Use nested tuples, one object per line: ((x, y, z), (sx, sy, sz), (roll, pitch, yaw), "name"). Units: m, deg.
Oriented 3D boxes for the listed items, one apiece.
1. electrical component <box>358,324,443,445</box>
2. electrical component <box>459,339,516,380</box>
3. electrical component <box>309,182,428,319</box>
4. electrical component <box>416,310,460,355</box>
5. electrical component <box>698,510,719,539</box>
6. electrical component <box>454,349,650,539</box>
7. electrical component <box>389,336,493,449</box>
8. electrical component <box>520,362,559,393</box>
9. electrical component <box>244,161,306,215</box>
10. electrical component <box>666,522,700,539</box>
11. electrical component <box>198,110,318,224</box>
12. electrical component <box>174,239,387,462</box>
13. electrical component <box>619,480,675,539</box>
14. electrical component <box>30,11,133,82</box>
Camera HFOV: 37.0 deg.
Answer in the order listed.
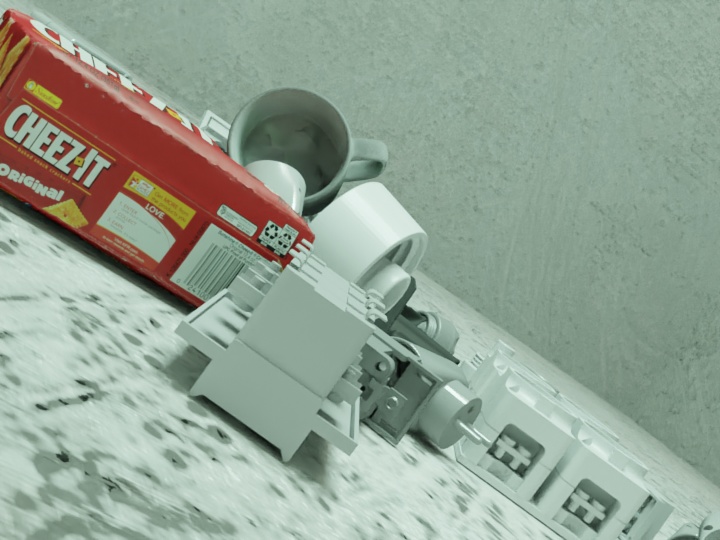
((-0.004, 0.049, 0.549), (0.081, 0.042, 0.064), (36, 5, 13), "electrical component")
((0.103, 0.087, 0.888), (0.043, 0.062, 0.043), (36, 4, -3), "electrical component")
((0.000, 0.000, 0.740), (0.060, 0.108, 0.108), (43, 6, 17), "electrical component")
((0.060, 0.058, 1.005), (0.062, 0.043, 0.043), (31, 6, -37), "electrical component")
((0.210, 0.186, 0.658), (0.079, 0.044, 0.077), (2, 29, 18), "electrical component")
((0.122, 0.115, 0.725), (0.105, 0.060, 0.186), (36, 4, 1), "electrical component")
((0.044, 0.077, 0.623), (0.079, 0.043, 0.077), (38, 4, 28), "electrical component")
((0.137, 0.113, 0.920), (0.048, 0.055, 0.066), (32, 5, -47), "electrical component")
((-0.061, -0.014, 0.671), (0.043, 0.077, 0.079), (8, -38, 0), "electrical component")
((0.243, 0.212, 0.730), (0.079, 0.043, 0.077), (38, 4, 26), "electrical component")
((-0.092, -0.054, 0.831), (0.121, 0.078, 0.063), (34, -25, -29), "electrical component")
((-0.026, 0.028, 0.451), (0.079, 0.063, 0.121), (36, 4, -2), "electrical component")
((0.192, 0.170, 0.804), (0.064, 0.042, 0.081), (34, 3, -4), "electrical component")
((-0.236, -0.156, 0.864), (0.061, 0.061, 0.096), (38, 4, 25), "electrical component")
